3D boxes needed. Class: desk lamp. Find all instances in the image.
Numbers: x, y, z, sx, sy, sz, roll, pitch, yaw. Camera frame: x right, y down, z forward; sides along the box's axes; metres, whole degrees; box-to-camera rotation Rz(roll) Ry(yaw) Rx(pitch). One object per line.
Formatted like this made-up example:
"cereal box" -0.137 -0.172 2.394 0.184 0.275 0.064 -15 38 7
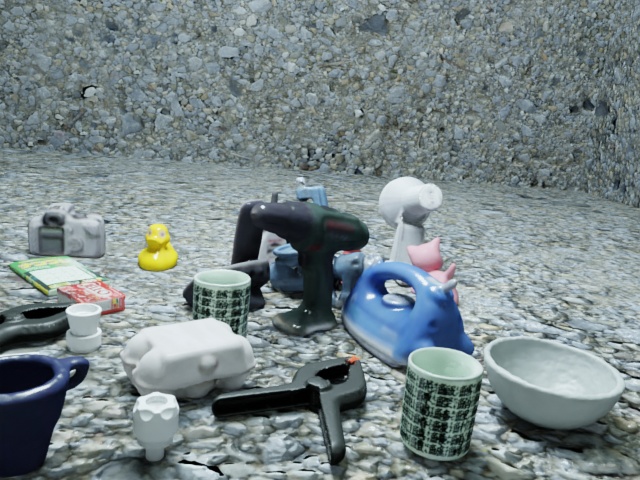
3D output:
"desk lamp" 0.206 -0.027 1.258 0.118 0.213 0.203 2 14 -13

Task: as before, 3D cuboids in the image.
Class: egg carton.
"egg carton" -0.159 0.147 0.701 0.151 0.069 0.107 -5 17 -36

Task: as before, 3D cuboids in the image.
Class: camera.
"camera" -0.517 -0.029 1.200 0.143 0.101 0.136 4 14 -9

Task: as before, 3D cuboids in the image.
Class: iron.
"iron" 0.116 0.094 0.882 0.119 0.141 0.257 -4 17 -34

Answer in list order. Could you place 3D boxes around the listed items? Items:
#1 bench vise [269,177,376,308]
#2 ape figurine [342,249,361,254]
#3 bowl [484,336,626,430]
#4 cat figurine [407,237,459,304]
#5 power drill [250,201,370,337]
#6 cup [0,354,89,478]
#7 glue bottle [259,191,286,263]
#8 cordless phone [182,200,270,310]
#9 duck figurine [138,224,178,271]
"bench vise" 0.011 0.001 1.049 0.207 0.220 0.121 7 14 5
"ape figurine" 0.060 0.047 1.152 0.077 0.092 0.076 12 15 25
"bowl" 0.284 0.187 0.716 0.167 0.075 0.167 6 14 -1
"cat figurine" 0.224 0.055 1.133 0.067 0.118 0.127 -2 16 -28
"power drill" -0.019 0.039 0.906 0.230 0.208 0.075 -7 19 -43
"cup" -0.272 0.163 0.537 0.091 0.095 0.118 15 17 33
"glue bottle" -0.099 -0.013 1.157 0.078 0.173 0.037 -7 19 -42
"cordless phone" -0.150 0.024 0.960 0.093 0.185 0.148 16 17 35
"duck figurine" -0.326 0.008 1.159 0.077 0.086 0.104 6 14 0
